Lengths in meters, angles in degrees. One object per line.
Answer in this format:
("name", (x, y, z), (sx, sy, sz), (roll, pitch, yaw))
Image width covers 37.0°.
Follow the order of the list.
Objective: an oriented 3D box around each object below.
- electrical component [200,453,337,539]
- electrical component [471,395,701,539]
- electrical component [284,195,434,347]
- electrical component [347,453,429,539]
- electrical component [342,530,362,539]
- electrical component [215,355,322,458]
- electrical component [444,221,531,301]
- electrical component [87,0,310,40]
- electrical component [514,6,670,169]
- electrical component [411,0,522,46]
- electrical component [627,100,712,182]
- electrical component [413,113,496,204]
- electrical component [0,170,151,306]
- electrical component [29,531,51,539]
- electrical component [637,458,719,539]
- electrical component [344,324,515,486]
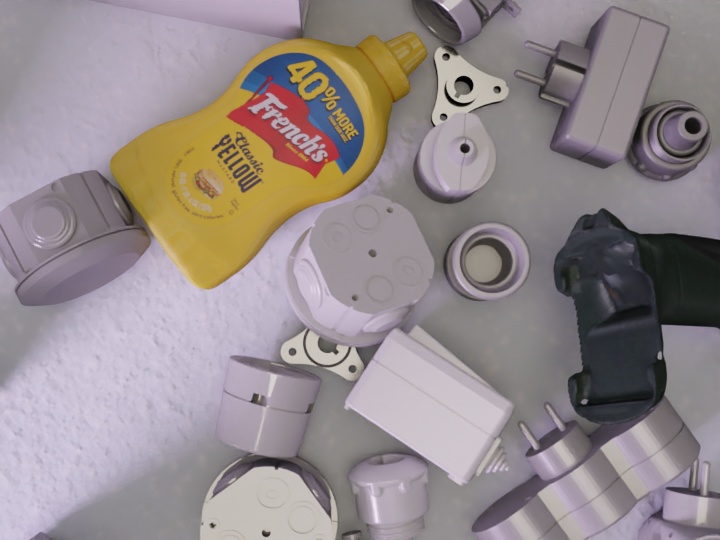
("electrical component", (-0.053, 0.147, 0.622), (0.080, 0.051, 0.080), (0, 87, -2))
("electrical component", (0.122, 0.113, 0.629), (0.138, 0.052, 0.073), (-35, 89, -3))
("electrical component", (0.000, 0.000, 0.620), (0.080, 0.051, 0.080), (7, 66, -15))
("electrical component", (0.020, 0.141, 0.629), (0.048, 0.048, 0.062), (-8, 94, -2))
("electrical component", (0.002, 0.192, 0.627), (0.040, 0.040, 0.078), (-11, 87, -2))
("electrical component", (-0.055, 0.079, 0.625), (0.055, 0.055, 0.047), (15, 91, -1))
("electrical component", (0.073, -0.004, 0.631), (0.045, 0.055, 0.045), (0, 87, -2))
("electrical component", (-0.120, -0.189, 0.608), (0.186, 0.105, 0.060), (11, 87, -1))
("electrical component", (0.131, -0.114, 0.642), (0.076, 0.047, 0.083), (20, 87, -1))
("electrical component", (0.064, -0.169, 0.644), (0.066, 0.048, 0.055), (41, 79, 0))
("electrical component", (0.187, -0.079, 0.635), (0.048, 0.062, 0.048), (0, 87, -1))
("electrical component", (0.055, -0.064, 0.621), (0.043, 0.081, 0.043), (0, 87, -2))
("electrical component", (-0.165, -0.017, 0.613), (0.080, 0.080, 0.051), (-29, 83, -3))
("electrical component", (-0.142, 0.236, 0.588), (0.060, 0.105, 0.186), (-41, 89, -3))
("electrical component", (0.192, 0.148, 0.617), (0.043, 0.077, 0.079), (6, 87, -1))
("electrical component", (0.049, 0.079, 0.615), (0.096, 0.061, 0.061), (32, 87, 12))
